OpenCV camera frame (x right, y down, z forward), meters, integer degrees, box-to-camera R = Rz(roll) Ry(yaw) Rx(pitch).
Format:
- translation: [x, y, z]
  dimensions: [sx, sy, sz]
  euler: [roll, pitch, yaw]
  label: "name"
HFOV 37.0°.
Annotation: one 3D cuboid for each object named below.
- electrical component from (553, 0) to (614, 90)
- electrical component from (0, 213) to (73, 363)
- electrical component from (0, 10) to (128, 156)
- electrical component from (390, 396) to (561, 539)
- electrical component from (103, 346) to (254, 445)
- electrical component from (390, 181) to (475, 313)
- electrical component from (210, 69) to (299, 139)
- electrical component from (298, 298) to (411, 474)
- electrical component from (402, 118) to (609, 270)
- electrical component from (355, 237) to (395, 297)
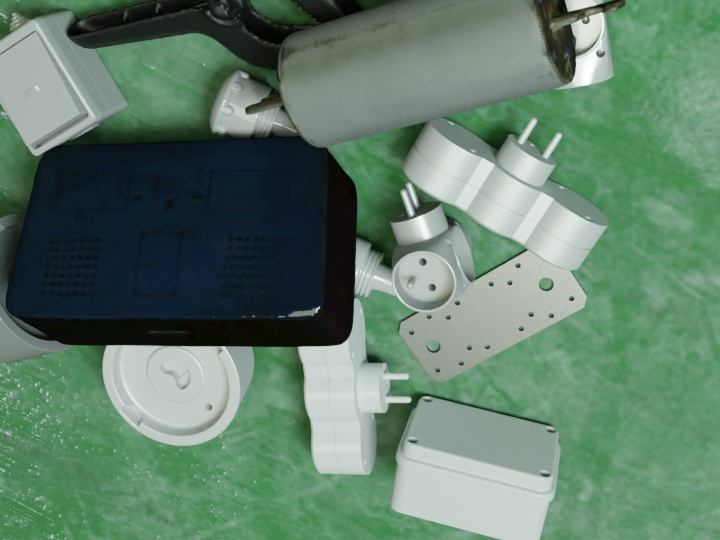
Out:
- translation: [0.116, -0.154, 0.682]
  dimensions: [0.079, 0.044, 0.077]
  euler: [-7, 108, 16]
  label: "electrical component"
- translation: [-0.262, 0.018, 0.807]
  dimensions: [0.060, 0.108, 0.108]
  euler: [-21, 103, 26]
  label: "electrical component"
- translation: [-0.224, -0.138, 0.762]
  dimensions: [0.062, 0.061, 0.096]
  euler: [-26, 102, 21]
  label: "electrical component"
- translation: [0.085, 0.143, 0.781]
  dimensions: [0.113, 0.078, 0.057]
  euler: [13, 115, 9]
  label: "electrical component"
- translation: [-0.133, 0.071, 0.817]
  dimensions: [0.108, 0.060, 0.108]
  euler: [5, 111, 12]
  label: "electrical component"
- translation: [0.044, -0.021, 0.731]
  dimensions: [0.044, 0.077, 0.079]
  euler: [-16, 105, 19]
  label: "electrical component"
- translation: [-0.070, -0.107, 0.746]
  dimensions: [0.062, 0.048, 0.048]
  euler: [22, 114, -5]
  label: "electrical component"
- translation: [0.001, 0.087, 0.795]
  dimensions: [0.074, 0.052, 0.138]
  euler: [-1, 109, 14]
  label: "electrical component"
- translation: [0.105, -0.065, 0.711]
  dimensions: [0.138, 0.052, 0.073]
  euler: [30, 113, -2]
  label: "electrical component"
- translation: [0.000, 0.000, 0.768]
  dimensions: [0.062, 0.043, 0.043]
  euler: [20, 113, 5]
  label: "electrical component"
